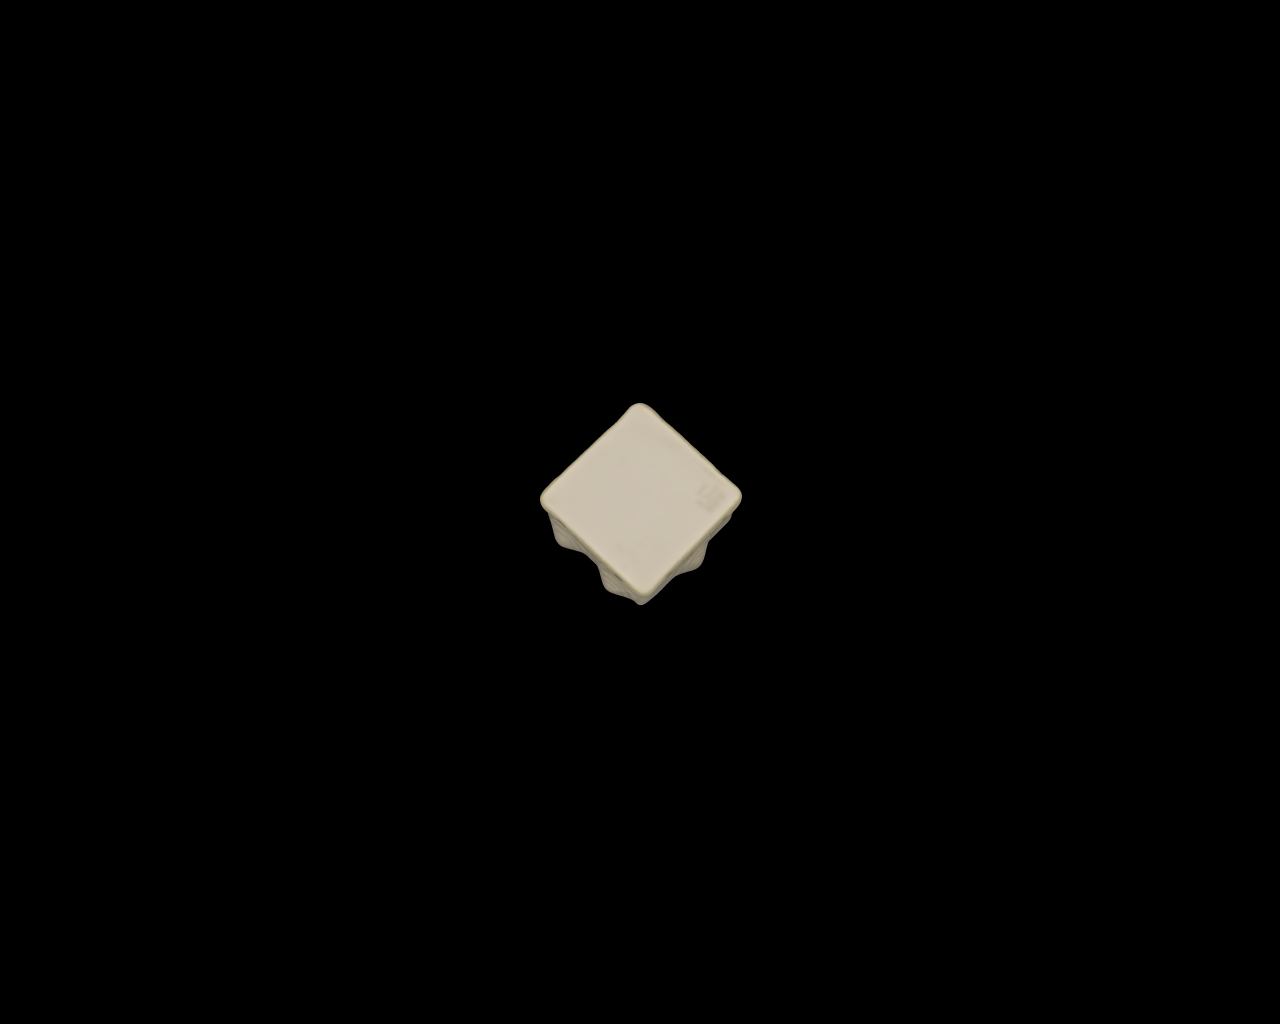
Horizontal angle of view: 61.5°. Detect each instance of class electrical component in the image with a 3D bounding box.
[{"bbox_3d":[0.001,-0.003,0.650,0.100,0.100,0.048,43,-12,11],"label":"electrical component"}]
